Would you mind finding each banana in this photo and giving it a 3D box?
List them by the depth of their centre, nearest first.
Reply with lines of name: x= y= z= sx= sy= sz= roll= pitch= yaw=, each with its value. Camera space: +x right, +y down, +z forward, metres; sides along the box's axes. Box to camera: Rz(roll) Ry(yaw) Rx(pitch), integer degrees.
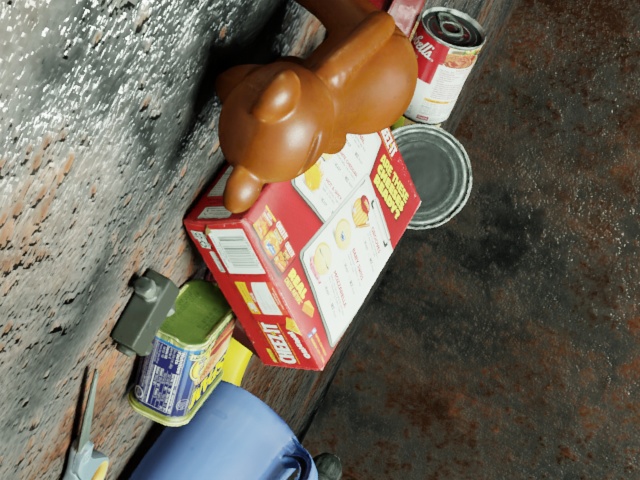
banana: x=-0.094 y=0.167 z=1.150 sx=0.037 sy=0.070 sz=0.198 roll=-20 pitch=114 yaw=-75

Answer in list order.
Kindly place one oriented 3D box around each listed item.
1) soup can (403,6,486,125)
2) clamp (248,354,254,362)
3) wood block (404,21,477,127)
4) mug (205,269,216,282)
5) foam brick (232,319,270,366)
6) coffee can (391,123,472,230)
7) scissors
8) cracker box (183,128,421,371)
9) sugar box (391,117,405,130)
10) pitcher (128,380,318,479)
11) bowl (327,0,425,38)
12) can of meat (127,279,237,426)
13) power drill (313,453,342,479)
soup can: x=0.118 y=-0.175 z=1.080 sx=0.068 sy=0.068 sz=0.102 roll=-55 pitch=171 yaw=-46
clamp: x=-0.050 y=0.092 z=1.200 sx=0.120 sy=0.039 sz=0.172 roll=-17 pitch=143 yaw=-34
wood block: x=0.119 y=-0.183 z=1.311 sx=0.090 sy=0.091 sz=0.206 roll=-60 pitch=177 yaw=-6
mug: x=-0.053 y=0.029 z=0.977 sx=0.093 sy=0.081 sz=0.117 roll=-65 pitch=172 yaw=8
foam brick: x=-0.064 y=0.075 z=1.045 sx=0.053 sy=0.078 sz=0.051 roll=-50 pitch=165 yaw=-20
coffee can: x=0.104 y=-0.063 z=1.089 sx=0.103 sy=0.103 sz=0.140 roll=-65 pitch=174 yaw=6
scissors: x=-0.178 y=0.160 z=0.828 sx=0.202 sy=0.016 sz=0.096 roll=-68 pitch=173 yaw=25
cracker box: x=-0.008 y=-0.024 z=0.895 sx=0.213 sy=0.072 sz=0.164 roll=-58 pitch=135 yaw=-38
sugar box: x=0.050 y=-0.111 z=1.163 sx=0.093 sy=0.048 sz=0.176 roll=-20 pitch=127 yaw=-51
pitcher: x=-0.124 y=0.262 z=1.009 sx=0.242 sy=0.145 sz=0.149 roll=-51 pitch=-174 yaw=-33
bowl: x=0.050 y=-0.207 z=0.984 sx=0.162 sy=0.055 sz=0.162 roll=-62 pitch=172 yaw=-16
can of meat: x=-0.112 y=0.091 z=0.893 sx=0.102 sy=0.057 sz=0.084 roll=-51 pitch=162 yaw=-58
power drill: x=-0.086 y=0.280 z=1.181 sx=0.184 sy=0.188 sz=0.057 roll=-56 pitch=167 yaw=-37
